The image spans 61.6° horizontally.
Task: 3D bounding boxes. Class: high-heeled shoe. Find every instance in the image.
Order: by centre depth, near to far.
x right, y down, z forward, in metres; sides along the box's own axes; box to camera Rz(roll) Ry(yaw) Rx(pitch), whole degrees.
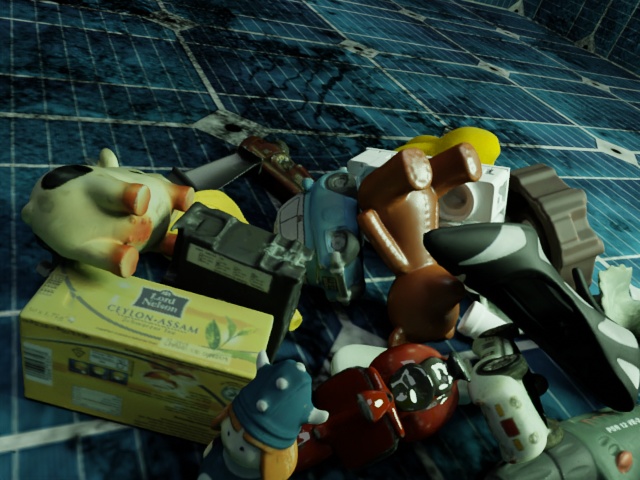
[{"bbox_3d":[0.190,0.073,0.474,0.248,0.086,0.145,12,60,-28],"label":"high-heeled shoe"}]

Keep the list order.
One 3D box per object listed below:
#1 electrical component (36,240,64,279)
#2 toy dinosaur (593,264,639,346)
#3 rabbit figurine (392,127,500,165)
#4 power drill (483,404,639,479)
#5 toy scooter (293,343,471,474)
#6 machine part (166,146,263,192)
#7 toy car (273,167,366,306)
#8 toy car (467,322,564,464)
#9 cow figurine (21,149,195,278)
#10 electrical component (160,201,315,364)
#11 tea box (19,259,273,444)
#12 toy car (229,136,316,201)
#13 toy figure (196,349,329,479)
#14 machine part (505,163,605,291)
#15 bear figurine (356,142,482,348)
[{"bbox_3d":[-0.218,0.034,0.480,0.094,0.063,0.021,32,36,16],"label":"electrical component"},{"bbox_3d":[0.413,0.132,0.514,0.192,0.131,0.405,-26,37,-15],"label":"toy dinosaur"},{"bbox_3d":[0.173,-0.082,0.731,0.162,0.173,0.122,37,42,18],"label":"rabbit figurine"},{"bbox_3d":[0.273,0.215,0.423,0.232,0.085,0.208,-6,16,-39],"label":"power drill"},{"bbox_3d":[0.048,0.122,0.404,0.184,0.135,0.075,-16,67,-29],"label":"toy scooter"},{"bbox_3d":[-0.138,-0.076,0.675,0.139,0.039,0.084,-31,51,-26],"label":"machine part"},{"bbox_3d":[-0.001,-0.002,0.614,0.103,0.109,0.162,-5,46,9],"label":"toy car"},{"bbox_3d":[0.171,0.129,0.486,0.073,0.056,0.201,62,17,4],"label":"toy car"},{"bbox_3d":[-0.180,-0.029,0.470,0.127,0.085,0.195,16,9,2],"label":"cow figurine"},{"bbox_3d":[-0.077,0.047,0.465,0.115,0.134,0.058,24,34,4],"label":"electrical component"},{"bbox_3d":[-0.131,0.089,0.416,0.170,0.098,0.068,17,35,-5],"label":"tea box"},{"bbox_3d":[-0.041,-0.085,0.740,0.089,0.053,0.202,-15,46,-44],"label":"toy car"},{"bbox_3d":[-0.043,0.137,0.340,0.064,0.154,0.058,21,32,2],"label":"toy figure"},{"bbox_3d":[0.283,-0.009,0.685,0.056,0.179,0.179,-18,42,-3],"label":"machine part"},{"bbox_3d":[0.109,0.015,0.552,0.120,0.132,0.196,-8,78,-35],"label":"bear figurine"}]
